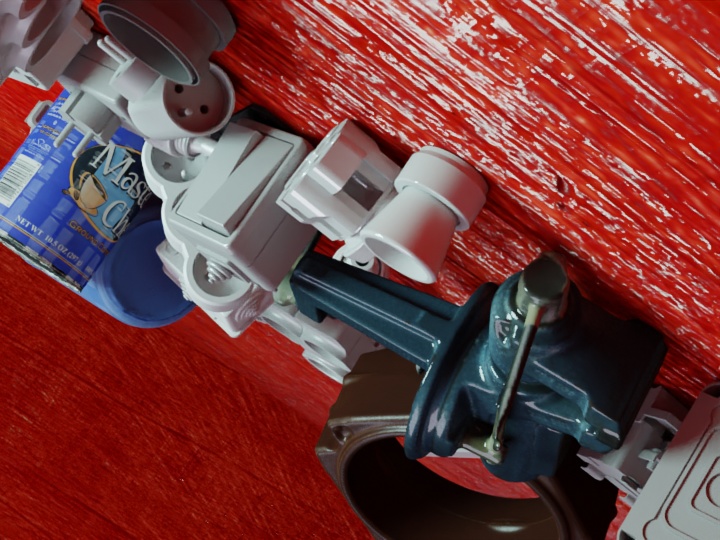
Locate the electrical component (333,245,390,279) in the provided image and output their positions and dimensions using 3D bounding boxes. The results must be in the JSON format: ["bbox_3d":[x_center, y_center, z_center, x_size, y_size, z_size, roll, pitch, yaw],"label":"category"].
[{"bbox_3d":[0.000,0.000,0.766,0.043,0.043,0.062,33,167,5],"label":"electrical component"}]

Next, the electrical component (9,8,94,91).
[{"bbox_3d":[-0.242,-0.174,0.679,0.109,0.056,0.108,23,164,42],"label":"electrical component"}]

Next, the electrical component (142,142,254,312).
[{"bbox_3d":[-0.119,-0.035,0.795,0.073,0.052,0.138,131,119,-78],"label":"electrical component"}]

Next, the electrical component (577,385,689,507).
[{"bbox_3d":[0.203,0.130,0.700,0.121,0.063,0.079,38,167,-24],"label":"electrical component"}]

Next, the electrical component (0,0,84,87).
[{"bbox_3d":[-0.173,-0.147,0.519,0.062,0.089,0.150,36,168,-11],"label":"electrical component"}]

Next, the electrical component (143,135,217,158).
[{"bbox_3d":[-0.119,-0.092,0.732,0.061,0.035,0.035,28,167,22],"label":"electrical component"}]

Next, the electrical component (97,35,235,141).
[{"bbox_3d":[-0.120,-0.111,0.636,0.079,0.044,0.077,39,167,-23],"label":"electrical component"}]

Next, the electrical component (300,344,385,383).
[{"bbox_3d":[-0.016,0.078,1.083,0.054,0.059,0.095,25,165,36],"label":"electrical component"}]

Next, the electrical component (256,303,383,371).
[{"bbox_3d":[-0.054,0.029,0.981,0.150,0.061,0.089,27,167,28],"label":"electrical component"}]

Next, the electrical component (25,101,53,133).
[{"bbox_3d":[-0.262,-0.117,0.960,0.078,0.058,0.057,39,165,-25],"label":"electrical component"}]

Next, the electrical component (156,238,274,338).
[{"bbox_3d":[-0.102,-0.010,0.857,0.100,0.100,0.048,42,167,16],"label":"electrical component"}]

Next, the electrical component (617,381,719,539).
[{"bbox_3d":[0.201,0.128,0.578,0.078,0.113,0.057,24,162,39],"label":"electrical component"}]

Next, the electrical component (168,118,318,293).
[{"bbox_3d":[-0.067,-0.036,0.642,0.062,0.096,0.061,24,164,40],"label":"electrical component"}]

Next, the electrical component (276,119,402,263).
[{"bbox_3d":[-0.004,-0.041,0.581,0.057,0.058,0.078,38,168,-11],"label":"electrical component"}]

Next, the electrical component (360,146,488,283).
[{"bbox_3d":[0.033,-0.028,0.537,0.045,0.055,0.045,32,168,8],"label":"electrical component"}]

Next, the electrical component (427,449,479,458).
[{"bbox_3d":[0.093,0.157,1.058,0.100,0.048,0.099,2,167,-2],"label":"electrical component"}]

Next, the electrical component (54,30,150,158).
[{"bbox_3d":[-0.171,-0.108,0.705,0.066,0.076,0.047,27,167,28],"label":"electrical component"}]
